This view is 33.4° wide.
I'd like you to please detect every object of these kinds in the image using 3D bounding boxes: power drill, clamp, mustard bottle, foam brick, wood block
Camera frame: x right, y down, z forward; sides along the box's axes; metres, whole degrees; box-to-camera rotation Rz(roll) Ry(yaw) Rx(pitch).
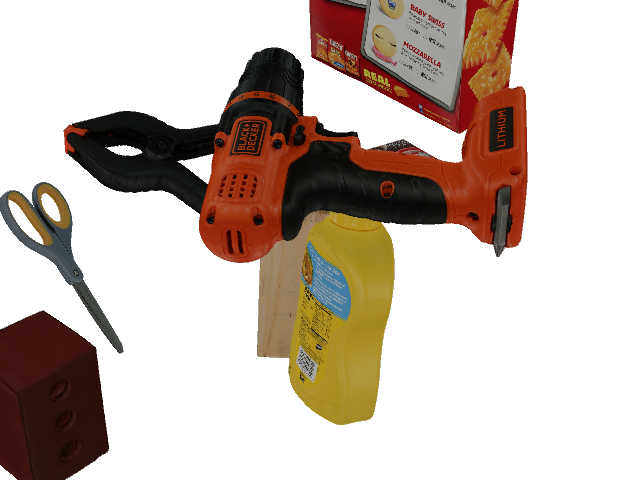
[{"bbox_3d":[0.029,-0.057,0.645,0.188,0.057,0.184,1,44,8],"label":"power drill"},{"bbox_3d":[-0.127,-0.076,0.904,0.171,0.120,0.039,20,-44,0],"label":"clamp"},{"bbox_3d":[0.019,0.041,0.837,0.058,0.192,0.096,-5,27,-26],"label":"mustard bottle"},{"bbox_3d":[-0.156,0.089,0.593,0.051,0.078,0.052,27,42,35],"label":"foam brick"},{"bbox_3d":[-0.035,0.042,1.395,0.090,0.206,0.091,3,23,-2],"label":"wood block"}]

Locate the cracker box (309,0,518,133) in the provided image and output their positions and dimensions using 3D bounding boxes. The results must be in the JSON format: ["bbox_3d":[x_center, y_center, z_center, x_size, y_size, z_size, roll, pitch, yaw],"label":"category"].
[{"bbox_3d":[0.069,-0.210,0.801,0.072,0.214,0.164,-34,51,-31],"label":"cracker box"}]

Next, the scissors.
[{"bbox_3d":[-0.258,0.019,1.122,0.016,0.201,0.096,-26,24,28],"label":"scissors"}]

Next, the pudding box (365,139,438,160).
[{"bbox_3d":[0.068,-0.065,1.128,0.113,0.039,0.090,-20,32,-23],"label":"pudding box"}]
